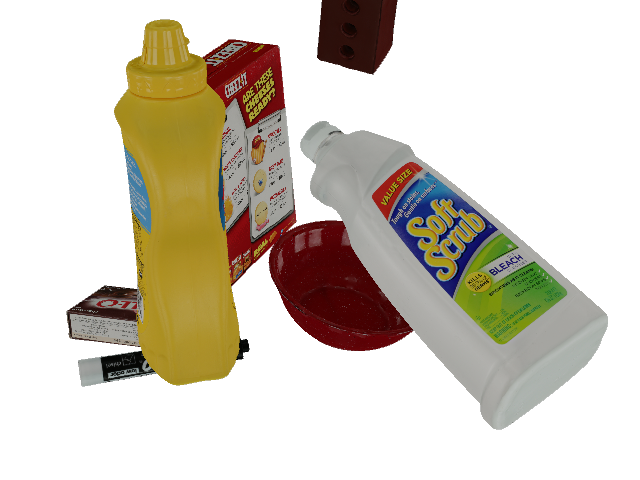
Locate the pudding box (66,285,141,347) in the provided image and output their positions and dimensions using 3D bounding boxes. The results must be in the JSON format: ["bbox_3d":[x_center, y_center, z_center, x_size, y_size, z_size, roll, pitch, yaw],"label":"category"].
[{"bbox_3d":[-0.218,0.086,1.218,0.114,0.039,0.090,3,17,17],"label":"pudding box"}]

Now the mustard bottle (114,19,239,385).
[{"bbox_3d":[-0.078,-0.024,0.580,0.058,0.192,0.096,-7,28,-11],"label":"mustard bottle"}]

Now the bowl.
[{"bbox_3d":[0.027,0.051,0.981,0.162,0.055,0.162,10,36,-7],"label":"bowl"}]

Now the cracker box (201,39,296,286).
[{"bbox_3d":[-0.100,-0.075,1.092,0.072,0.214,0.164,12,36,27],"label":"cracker box"}]

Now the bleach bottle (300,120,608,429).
[{"bbox_3d":[0.068,0.005,0.722,0.102,0.068,0.251,-31,59,-25],"label":"bleach bottle"}]

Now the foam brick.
[{"bbox_3d":[0.032,-0.186,0.879,0.053,0.078,0.051,17,47,13],"label":"foam brick"}]

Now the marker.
[{"bbox_3d":[-0.110,0.084,0.759,0.121,0.020,0.020,-8,2,-14],"label":"marker"}]
